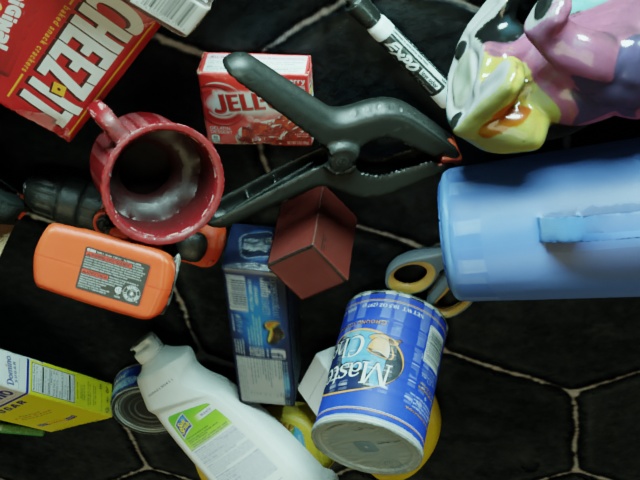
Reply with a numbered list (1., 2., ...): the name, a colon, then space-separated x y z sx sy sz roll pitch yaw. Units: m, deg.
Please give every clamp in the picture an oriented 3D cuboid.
1. clamp: -0.303 -0.054 0.896 0.039 0.120 0.171 -43 135 8
2. clamp: 0.007 -0.066 0.850 0.209 0.036 0.165 5 133 -19

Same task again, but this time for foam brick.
1. foam brick: -0.006 0.001 0.927 0.051 0.078 0.053 -24 126 31

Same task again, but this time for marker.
1. marker: 0.061 -0.144 0.809 0.020 0.020 0.121 -30 124 33

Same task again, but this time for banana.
1. banana: 0.093 0.216 1.160 0.069 0.037 0.198 17 135 -10

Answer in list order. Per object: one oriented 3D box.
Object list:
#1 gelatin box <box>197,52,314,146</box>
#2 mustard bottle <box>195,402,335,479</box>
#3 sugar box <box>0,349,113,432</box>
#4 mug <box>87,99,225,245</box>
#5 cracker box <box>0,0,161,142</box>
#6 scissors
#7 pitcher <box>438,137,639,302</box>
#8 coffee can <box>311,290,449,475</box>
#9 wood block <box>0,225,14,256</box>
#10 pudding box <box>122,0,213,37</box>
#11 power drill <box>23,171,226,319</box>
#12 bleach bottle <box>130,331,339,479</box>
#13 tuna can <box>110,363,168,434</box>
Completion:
1. gelatin box: -0.050 -0.111 0.852 0.089 0.030 0.073 2 136 5
2. mustard bottle: -0.043 0.224 1.171 0.192 0.058 0.096 -7 112 15
3. sugar box: -0.308 0.161 1.116 0.093 0.048 0.176 -18 156 25
4. mug: -0.136 -0.060 0.812 0.093 0.082 0.117 -44 118 -5
5. cracker box: -0.233 -0.186 0.775 0.213 0.072 0.164 30 133 -22
6. scissors: 0.119 0.000 0.950 0.096 0.016 0.202 12 136 -3
7. pitcher: 0.216 -0.015 0.820 0.243 0.145 0.149 -6 139 12
8. coffee can: 0.058 0.132 0.994 0.103 0.140 0.103 11 145 8
9. wood block: -0.351 0.038 0.927 0.090 0.206 0.090 -29 125 32
10. pudding box: -0.121 -0.202 0.728 0.113 0.090 0.039 31 133 -23
11. power drill: -0.175 -0.004 0.881 0.184 0.187 0.057 15 106 -3
12. bleach bottle: -0.096 0.192 1.099 0.103 0.068 0.251 -37 100 15
13. tuna can: -0.183 0.173 1.158 0.086 0.033 0.086 1 133 1
